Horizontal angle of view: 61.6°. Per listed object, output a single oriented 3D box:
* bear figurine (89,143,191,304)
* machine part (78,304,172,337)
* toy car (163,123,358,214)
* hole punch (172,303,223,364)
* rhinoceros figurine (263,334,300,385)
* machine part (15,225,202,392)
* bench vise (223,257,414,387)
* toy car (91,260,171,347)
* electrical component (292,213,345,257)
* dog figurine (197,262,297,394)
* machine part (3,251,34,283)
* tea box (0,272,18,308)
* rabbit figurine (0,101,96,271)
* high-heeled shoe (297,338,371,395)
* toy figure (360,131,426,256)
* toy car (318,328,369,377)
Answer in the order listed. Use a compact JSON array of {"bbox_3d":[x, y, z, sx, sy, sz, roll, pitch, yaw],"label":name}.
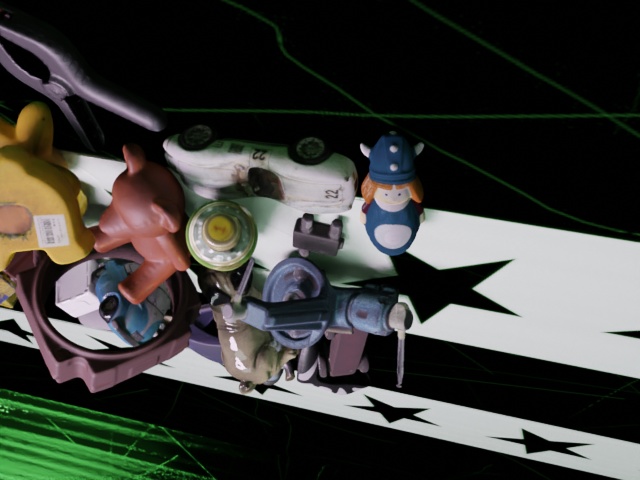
[{"bbox_3d":[-0.205,-0.013,0.607,0.120,0.132,0.196,55,170,7],"label":"bear figurine"},{"bbox_3d":[-0.362,0.136,1.010,0.243,0.079,0.079,5,149,18],"label":"machine part"},{"bbox_3d":[-0.062,-0.069,0.541,0.202,0.056,0.073,8,150,11],"label":"toy car"},{"bbox_3d":[-0.192,0.172,0.950,0.116,0.092,0.142,-10,150,5],"label":"hole punch"},{"bbox_3d":[-0.091,0.201,0.972,0.073,0.112,0.190,-7,142,-19],"label":"rhinoceros figurine"},{"bbox_3d":[-0.277,0.080,0.718,0.201,0.201,0.087,-22,160,-33],"label":"machine part"},{"bbox_3d":[-0.009,0.089,0.678,0.224,0.128,0.240,22,-169,39],"label":"bench vise"},{"bbox_3d":[-0.295,0.091,0.867,0.103,0.162,0.109,-30,138,-7],"label":"toy car"},{"bbox_3d":[-0.001,-0.002,0.664,0.063,0.021,0.094,13,150,2],"label":"electrical component"},{"bbox_3d":[-0.129,0.127,0.803,0.121,0.172,0.190,-13,149,22],"label":"dog figurine"},{"bbox_3d":[-0.485,0.012,0.814,0.179,0.056,0.179,32,158,15],"label":"machine part"},{"bbox_3d":[-0.609,0.045,0.946,0.170,0.098,0.068,15,152,-3],"label":"tea box"},{"bbox_3d":[-0.325,-0.065,0.586,0.122,0.173,0.162,-13,117,-10],"label":"rabbit figurine"},{"bbox_3d":[0.032,0.235,1.010,0.145,0.086,0.248,4,150,1],"label":"high-heeled shoe"},{"bbox_3d":[0.073,-0.041,0.531,0.064,0.058,0.154,-25,147,-8],"label":"toy figure"},{"bbox_3d":[0.044,0.169,0.881,0.089,0.053,0.202,-8,144,-10],"label":"toy car"}]
